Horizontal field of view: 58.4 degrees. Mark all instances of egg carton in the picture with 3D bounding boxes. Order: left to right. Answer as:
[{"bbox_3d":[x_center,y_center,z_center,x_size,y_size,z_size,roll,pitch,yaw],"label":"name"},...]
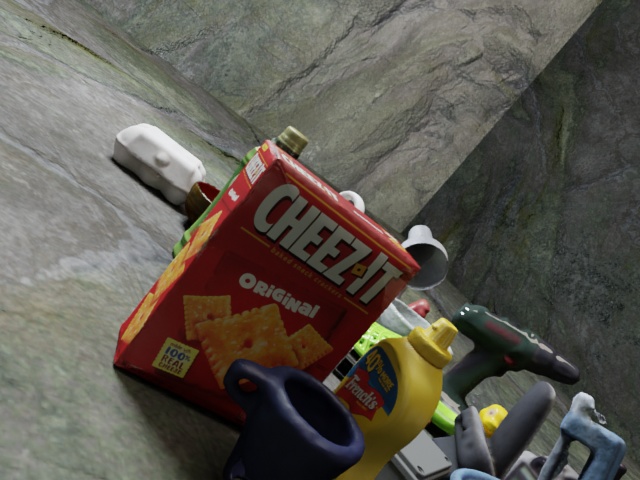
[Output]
[{"bbox_3d":[-0.253,-0.123,0.915,0.150,0.069,0.107,38,10,-13],"label":"egg carton"}]

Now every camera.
[{"bbox_3d":[0.348,0.384,0.825,0.137,0.100,0.143,36,11,-25],"label":"camera"}]

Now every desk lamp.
[{"bbox_3d":[0.195,0.065,1.344,0.118,0.213,0.203,38,10,-12],"label":"desk lamp"}]

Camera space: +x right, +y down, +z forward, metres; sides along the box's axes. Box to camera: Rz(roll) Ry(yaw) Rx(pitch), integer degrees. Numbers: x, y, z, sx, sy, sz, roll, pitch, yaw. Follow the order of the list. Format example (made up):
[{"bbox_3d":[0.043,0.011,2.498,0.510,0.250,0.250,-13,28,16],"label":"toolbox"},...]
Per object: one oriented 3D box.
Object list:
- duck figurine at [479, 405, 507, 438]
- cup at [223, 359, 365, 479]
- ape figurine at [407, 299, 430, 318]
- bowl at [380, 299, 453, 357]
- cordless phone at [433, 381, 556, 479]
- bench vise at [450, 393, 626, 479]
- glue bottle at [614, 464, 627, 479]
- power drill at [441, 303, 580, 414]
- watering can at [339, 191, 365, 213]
[{"bbox_3d":[0.271,0.305,0.932,0.077,0.086,0.105,43,10,17],"label":"duck figurine"},{"bbox_3d":[-0.039,0.150,0.426,0.118,0.095,0.091,38,10,-11],"label":"cup"},{"bbox_3d":[0.208,0.171,1.276,0.078,0.092,0.076,28,15,-51],"label":"ape figurine"},{"bbox_3d":[0.171,0.190,1.106,0.168,0.074,0.167,39,10,-8],"label":"bowl"},{"bbox_3d":[0.236,0.251,0.746,0.094,0.185,0.148,40,10,1],"label":"cordless phone"},{"bbox_3d":[0.214,0.260,0.519,0.207,0.219,0.122,41,10,4],"label":"bench vise"},{"bbox_3d":[0.297,0.326,0.674,0.078,0.173,0.037,44,10,21],"label":"glue bottle"},{"bbox_3d":[0.307,0.234,1.023,0.229,0.208,0.076,42,10,11],"label":"power drill"},{"bbox_3d":[0.008,0.002,0.971,0.100,0.194,0.173,46,11,33],"label":"watering can"}]
